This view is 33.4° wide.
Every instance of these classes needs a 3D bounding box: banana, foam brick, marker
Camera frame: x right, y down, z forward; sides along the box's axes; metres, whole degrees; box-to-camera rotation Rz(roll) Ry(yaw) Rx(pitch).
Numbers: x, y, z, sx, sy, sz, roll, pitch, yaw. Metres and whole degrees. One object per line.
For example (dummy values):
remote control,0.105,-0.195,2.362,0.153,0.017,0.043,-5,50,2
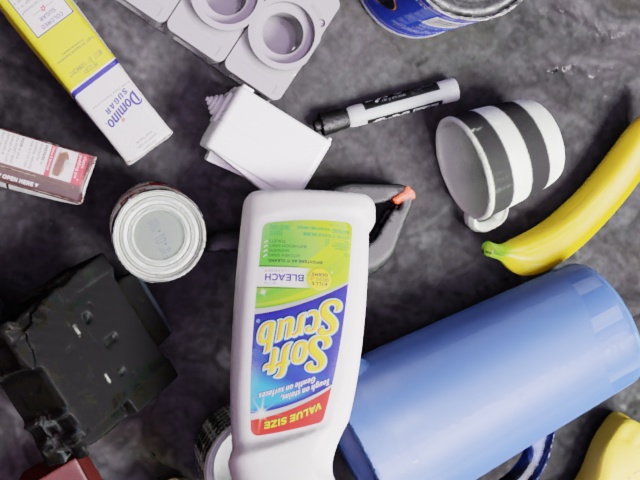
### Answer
banana,0.216,-0.030,0.872,0.197,0.069,0.037,-40,59,-11
foam brick,-0.190,0.205,0.820,0.053,0.051,0.078,-29,100,-6
marker,0.052,-0.106,0.852,0.121,0.020,0.020,-16,99,-9

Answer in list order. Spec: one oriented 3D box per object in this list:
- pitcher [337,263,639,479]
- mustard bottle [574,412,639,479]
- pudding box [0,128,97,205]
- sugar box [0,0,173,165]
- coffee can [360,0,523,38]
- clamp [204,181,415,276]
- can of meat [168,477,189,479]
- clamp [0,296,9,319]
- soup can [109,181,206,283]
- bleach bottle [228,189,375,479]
pitcher,0.129,0.124,0.841,0.242,0.149,0.145,-25,60,-11
mustard bottle,0.237,0.249,0.906,0.096,0.058,0.191,35,89,-13
pudding box,-0.208,-0.053,0.759,0.090,0.114,0.039,15,90,-13
sugar box,-0.177,-0.135,0.766,0.048,0.093,0.176,-36,101,-5
coffee can,0.090,-0.206,0.787,0.102,0.140,0.103,-1,96,-11
clamp,-0.006,0.001,0.843,0.171,0.039,0.120,-44,107,-7
can of meat,-0.102,0.246,0.821,0.084,0.057,0.102,29,89,28
clamp,-0.250,0.090,0.789,0.164,0.036,0.210,-23,113,-11
soup can,-0.121,-0.008,0.786,0.068,0.102,0.068,-1,95,-11
bleach bottle,-0.012,0.091,0.751,0.102,0.068,0.251,2,70,-3
